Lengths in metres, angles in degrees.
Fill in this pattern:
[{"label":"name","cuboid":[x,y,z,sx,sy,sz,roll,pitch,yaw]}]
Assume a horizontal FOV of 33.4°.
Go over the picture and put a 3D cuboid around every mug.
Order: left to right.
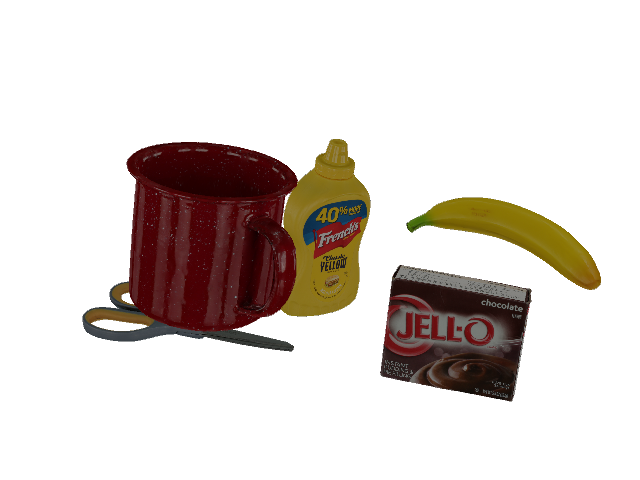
[{"label":"mug","cuboid":[-0.055,0.002,0.588,0.117,0.081,0.093,27,28,38]}]

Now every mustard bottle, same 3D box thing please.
[{"label":"mustard bottle","cuboid":[0.006,-0.016,1.122,0.096,0.192,0.058,-9,32,-31]}]

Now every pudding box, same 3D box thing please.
[{"label":"pudding box","cuboid":[0.110,0.075,0.872,0.113,0.090,0.039,9,23,10]}]

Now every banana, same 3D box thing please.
[{"label":"banana","cuboid":[0.186,-0.004,1.042,0.198,0.069,0.037,17,-28,26]}]

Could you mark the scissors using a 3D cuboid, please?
[{"label":"scissors","cuboid":[-0.127,0.073,1.036,0.201,0.016,0.096,3,32,-4]}]
